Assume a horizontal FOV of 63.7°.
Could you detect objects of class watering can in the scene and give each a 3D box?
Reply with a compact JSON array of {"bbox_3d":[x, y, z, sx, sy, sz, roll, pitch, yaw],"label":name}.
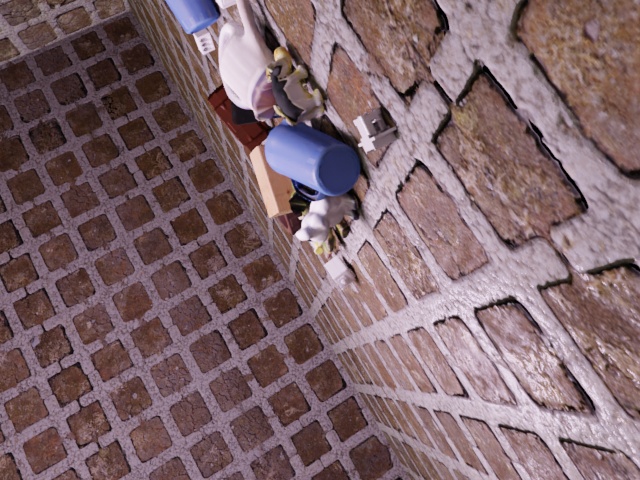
[{"bbox_3d":[-0.155,-0.417,1.160,0.105,0.227,0.340,-31,-20,-30],"label":"watering can"}]

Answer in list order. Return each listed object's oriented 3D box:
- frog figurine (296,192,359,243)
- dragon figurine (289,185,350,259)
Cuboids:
[{"bbox_3d":[0.004,-0.061,1.215,0.160,0.123,0.136,-29,-2,-11],"label":"frog figurine"},{"bbox_3d":[-0.035,-0.118,1.424,0.122,0.404,0.246,-25,20,-4],"label":"dragon figurine"}]
